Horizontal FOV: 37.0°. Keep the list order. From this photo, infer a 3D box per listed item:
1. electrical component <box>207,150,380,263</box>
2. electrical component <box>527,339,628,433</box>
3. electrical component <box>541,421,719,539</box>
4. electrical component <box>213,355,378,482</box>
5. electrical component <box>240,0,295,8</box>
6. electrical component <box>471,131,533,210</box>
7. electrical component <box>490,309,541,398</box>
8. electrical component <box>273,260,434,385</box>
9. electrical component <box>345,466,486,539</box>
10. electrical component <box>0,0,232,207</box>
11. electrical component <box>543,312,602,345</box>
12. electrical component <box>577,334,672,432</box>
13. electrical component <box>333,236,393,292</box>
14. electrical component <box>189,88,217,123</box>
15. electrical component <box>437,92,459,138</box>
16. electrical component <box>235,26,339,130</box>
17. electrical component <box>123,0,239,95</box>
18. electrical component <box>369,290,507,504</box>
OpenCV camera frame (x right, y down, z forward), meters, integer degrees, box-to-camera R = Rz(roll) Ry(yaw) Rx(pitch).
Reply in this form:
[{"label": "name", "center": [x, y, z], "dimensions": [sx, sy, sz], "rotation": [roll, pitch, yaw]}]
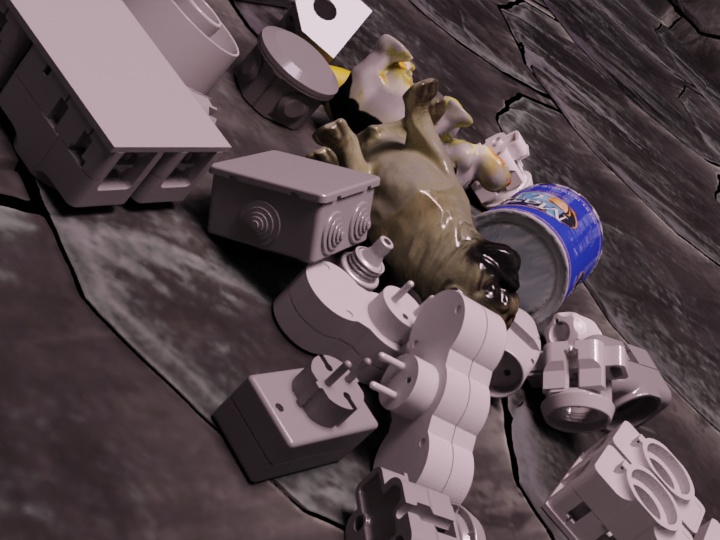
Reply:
[{"label": "electrical component", "center": [-0.046, -0.044, 0.731], "dimensions": [0.100, 0.048, 0.100], "rotation": [16, 19, 22]}, {"label": "electrical component", "center": [0.173, 0.094, 0.856], "dimensions": [0.058, 0.078, 0.057], "rotation": [57, 34, -51]}, {"label": "electrical component", "center": [0.231, 0.208, 0.784], "dimensions": [0.186, 0.060, 0.105], "rotation": [49, 27, 9]}, {"label": "electrical component", "center": [-0.024, 0.074, 0.605], "dimensions": [0.083, 0.075, 0.047], "rotation": [-1, 52, -55]}, {"label": "electrical component", "center": [-0.101, -0.304, 1.047], "dimensions": [0.078, 0.057, 0.113], "rotation": [52, 28, 14]}, {"label": "electrical component", "center": [0.136, -0.094, 1.069], "dimensions": [0.057, 0.078, 0.058], "rotation": [55, 22, -24]}, {"label": "electrical component", "center": [0.099, 0.051, 0.841], "dimensions": [0.079, 0.043, 0.077], "rotation": [43, 27, -3]}, {"label": "electrical component", "center": [0.019, 0.036, 0.718], "dimensions": [0.138, 0.073, 0.052], "rotation": [33, 29, -21]}, {"label": "electrical component", "center": [0.032, 0.152, 0.593], "dimensions": [0.057, 0.058, 0.078], "rotation": [25, 33, -28]}, {"label": "electrical component", "center": [-0.182, -0.126, 0.681], "dimensions": [0.186, 0.060, 0.105], "rotation": [53, 28, 16]}, {"label": "electrical component", "center": [0.196, 0.063, 0.958], "dimensions": [0.062, 0.043, 0.043], "rotation": [20, 36, -41]}, {"label": "electrical component", "center": [0.221, 0.101, 0.929], "dimensions": [0.095, 0.053, 0.059], "rotation": [18, 37, -41]}, {"label": "electrical component", "center": [0.000, 0.000, 0.756], "dimensions": [0.035, 0.061, 0.035], "rotation": [33, 29, -21]}, {"label": "electrical component", "center": [-0.130, -0.114, 0.762], "dimensions": [0.046, 0.040, 0.040], "rotation": [16, 38, -53]}, {"label": "electrical component", "center": [0.069, -0.143, 1.068], "dimensions": [0.077, 0.044, 0.079], "rotation": [13, 41, -47]}, {"label": "electrical component", "center": [-0.062, -0.163, 0.909], "dimensions": [0.080, 0.051, 0.080], "rotation": [33, 29, -21]}, {"label": "electrical component", "center": [-0.145, -0.183, 0.837], "dimensions": [0.099, 0.064, 0.099], "rotation": [46, 15, -16]}, {"label": "electrical component", "center": [0.037, 0.075, 0.659], "dimensions": [0.074, 0.052, 0.138], "rotation": [29, 66, -28]}]
